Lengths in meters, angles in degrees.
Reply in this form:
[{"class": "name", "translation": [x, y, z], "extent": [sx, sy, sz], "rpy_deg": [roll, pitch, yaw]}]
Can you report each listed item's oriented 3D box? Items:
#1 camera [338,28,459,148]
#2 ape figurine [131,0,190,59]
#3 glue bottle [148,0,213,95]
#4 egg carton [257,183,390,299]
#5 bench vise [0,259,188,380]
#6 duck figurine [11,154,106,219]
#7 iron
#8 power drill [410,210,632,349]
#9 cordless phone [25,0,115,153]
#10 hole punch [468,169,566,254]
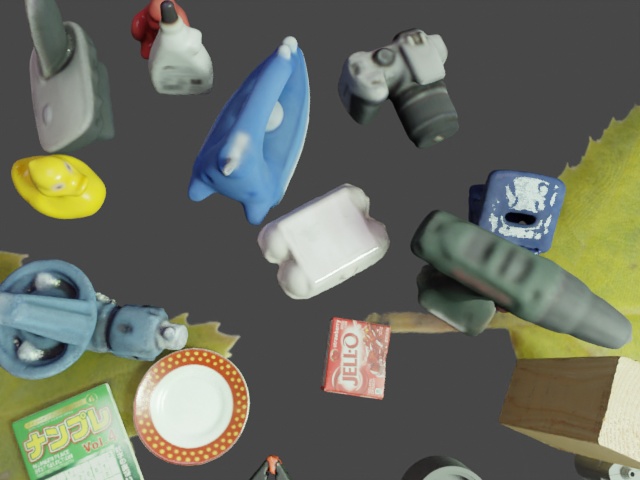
[{"class": "camera", "translation": [0.115, -0.190, 0.743], "extent": [0.143, 0.100, 0.137], "rpy_deg": [-21, 82, -12]}, {"class": "ape figurine", "translation": [-0.196, -0.273, 0.719], "extent": [0.078, 0.092, 0.076], "rpy_deg": [30, 75, -1]}, {"class": "glue bottle", "translation": [-0.167, -0.225, 0.671], "extent": [0.078, 0.173, 0.037], "rpy_deg": [0, 78, -8]}, {"class": "egg carton", "translation": [0.006, 0.003, 0.701], "extent": [0.150, 0.069, 0.107], "rpy_deg": [-30, 83, -13]}, {"class": "bench vise", "translation": [-0.245, 0.070, 0.571], "extent": [0.207, 0.219, 0.121], "rpy_deg": [-9, 79, -10]}, {"class": "duck figurine", "translation": [-0.308, -0.071, 0.661], "extent": [0.104, 0.086, 0.077], "rpy_deg": [20, 76, -4]}, {"class": "iron", "translation": [-0.067, -0.158, 0.688], "extent": [0.118, 0.141, 0.258], "rpy_deg": [21, 76, -3]}, {"class": "power drill", "translation": [0.197, 0.055, 0.647], "extent": [0.229, 0.208, 0.076], "rpy_deg": [31, 75, -1]}, {"class": "cordless phone", "translation": [-0.297, -0.191, 0.638], "extent": [0.094, 0.185, 0.147], "rpy_deg": [-13, 80, -11]}, {"class": "hole punch", "translation": [0.251, -0.031, 0.734], "extent": [0.109, 0.091, 0.101], "rpy_deg": [8, 77, -7]}]
